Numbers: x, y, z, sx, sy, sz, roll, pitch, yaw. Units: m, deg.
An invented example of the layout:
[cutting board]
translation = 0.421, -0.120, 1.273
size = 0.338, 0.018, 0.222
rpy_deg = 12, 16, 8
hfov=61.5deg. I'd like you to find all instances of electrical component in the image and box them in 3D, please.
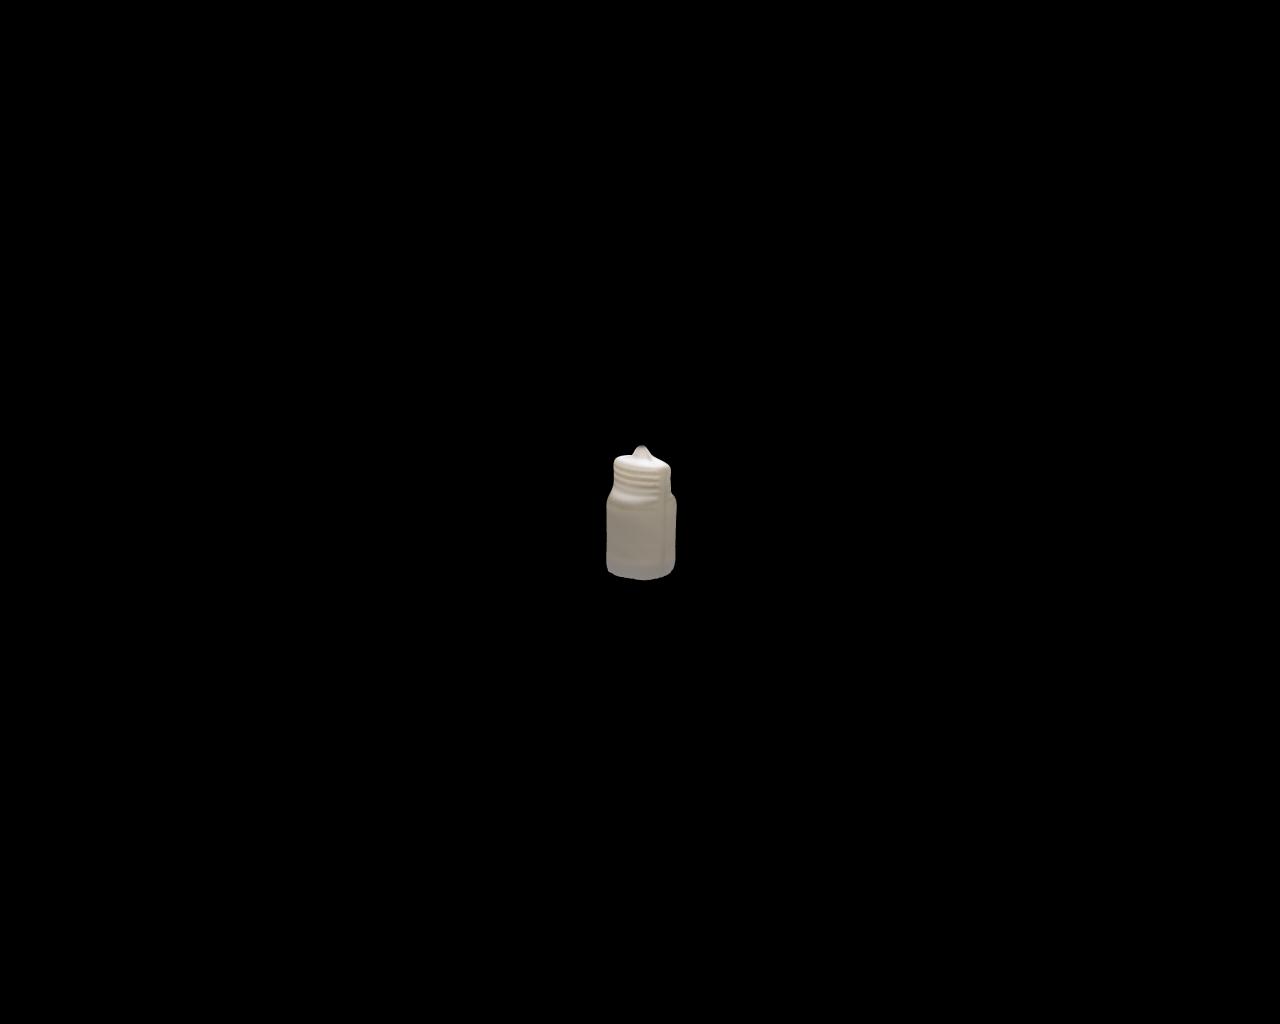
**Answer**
[electrical component]
translation = 0.001, -0.003, 0.650
size = 0.043, 0.080, 0.043
rpy_deg = 0, 17, 0
